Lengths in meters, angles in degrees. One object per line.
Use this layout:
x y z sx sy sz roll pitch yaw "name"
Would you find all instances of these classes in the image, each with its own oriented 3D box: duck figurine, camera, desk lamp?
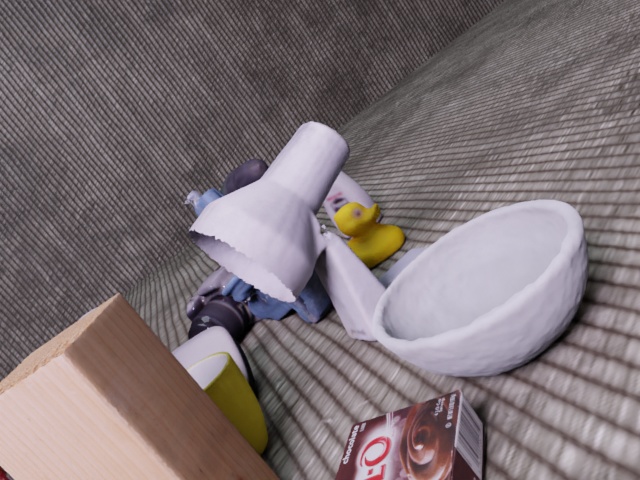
0.052 -0.009 0.781 0.104 0.086 0.077 -31 15 24 "duck figurine"
-0.156 0.110 0.870 0.143 0.101 0.137 -27 16 35 "camera"
0.005 0.002 0.581 0.203 0.214 0.117 -42 14 -21 "desk lamp"

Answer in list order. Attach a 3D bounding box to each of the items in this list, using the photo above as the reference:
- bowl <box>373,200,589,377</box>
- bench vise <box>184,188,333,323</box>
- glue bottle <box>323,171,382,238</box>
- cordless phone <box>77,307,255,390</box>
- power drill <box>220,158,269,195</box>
0.127 0.046 0.424 0.167 0.075 0.167 -34 13 10 "bowl"
-0.072 0.005 0.754 0.207 0.220 0.122 -26 17 38 "bench vise"
0.024 -0.086 0.927 0.078 0.173 0.037 -27 17 36 "glue bottle"
-0.176 0.135 0.651 0.147 0.185 0.094 -37 13 -1 "cordless phone"
-0.078 -0.022 0.888 0.076 0.208 0.229 -42 14 -23 "power drill"
